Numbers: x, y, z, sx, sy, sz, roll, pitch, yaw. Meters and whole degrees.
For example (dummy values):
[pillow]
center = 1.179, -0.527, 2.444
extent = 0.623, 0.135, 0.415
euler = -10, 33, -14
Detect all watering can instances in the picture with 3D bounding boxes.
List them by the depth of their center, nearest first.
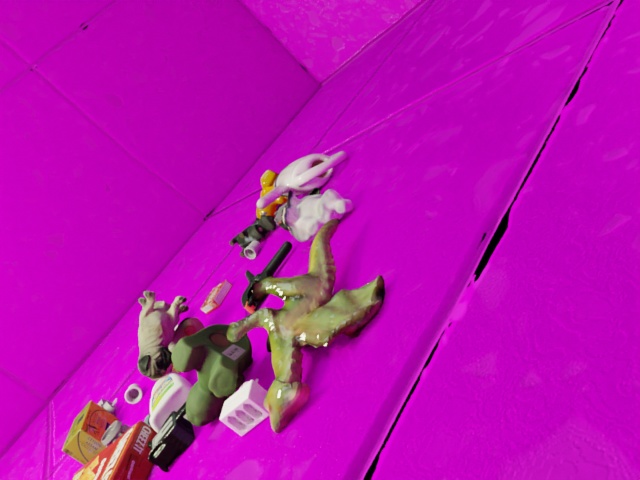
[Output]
[watering can]
center = -0.074, -0.175, 1.530
extent = 0.352, 0.103, 0.223
euler = -32, 10, -25

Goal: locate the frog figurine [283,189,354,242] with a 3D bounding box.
[frog figurine]
center = 0.004, -0.060, 1.192
extent = 0.159, 0.121, 0.140
euler = -3, 21, 13

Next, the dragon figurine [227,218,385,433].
[dragon figurine]
center = 0.007, 0.100, 0.820
extent = 0.242, 0.120, 0.418
euler = -2, 46, 44
